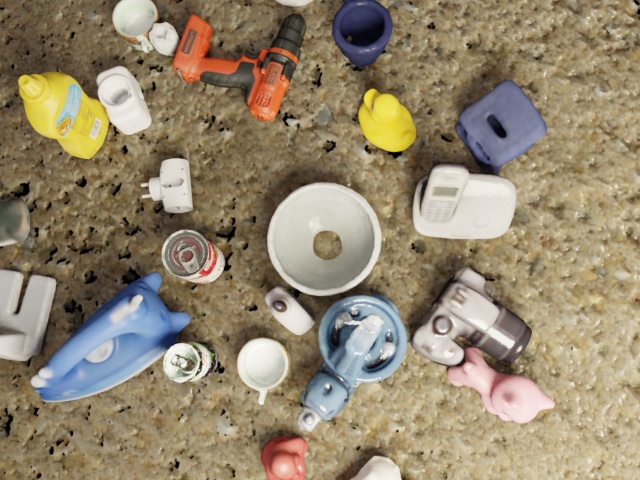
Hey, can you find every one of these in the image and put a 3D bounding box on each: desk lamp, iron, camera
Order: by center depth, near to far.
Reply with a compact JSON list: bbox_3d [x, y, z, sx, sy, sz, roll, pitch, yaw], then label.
[{"bbox_3d":[-0.490,0.134,0.797,0.118,0.213,0.203,8,81,5],"label":"desk lamp"},{"bbox_3d":[0.219,0.126,0.810,0.136,0.101,0.143,34,84,9],"label":"camera"},{"bbox_3d":[-0.323,0.155,0.819,0.258,0.141,0.118,-38,80,-3],"label":"iron"}]

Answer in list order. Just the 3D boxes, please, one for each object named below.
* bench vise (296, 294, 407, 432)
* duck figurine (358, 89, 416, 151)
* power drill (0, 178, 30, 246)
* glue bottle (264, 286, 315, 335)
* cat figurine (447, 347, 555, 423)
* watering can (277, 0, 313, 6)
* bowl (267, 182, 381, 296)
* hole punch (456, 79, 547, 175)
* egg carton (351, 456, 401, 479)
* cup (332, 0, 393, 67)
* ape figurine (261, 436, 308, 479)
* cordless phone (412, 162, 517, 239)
[{"bbox_3d":[0.046,0.164,0.753,0.121,0.220,0.207,16,81,7],"label":"bench vise"},{"bbox_3d":[0.104,-0.189,0.880,0.077,0.086,0.104,-42,80,-4],"label":"duck figurine"},{"bbox_3d":[-0.524,-0.045,0.833,0.229,0.208,0.075,-13,79,2],"label":"power drill"},{"bbox_3d":[-0.048,0.095,0.795,0.037,0.173,0.078,-43,80,-4],"label":"glue bottle"},{"bbox_3d":[0.246,0.203,0.786,0.127,0.118,0.067,35,84,9],"label":"cat figurine"},{"bbox_3d":[-0.044,-0.466,0.883,0.101,0.194,0.173,37,84,9],"label":"watering can"},{"bbox_3d":[0.008,0.003,0.858,0.167,0.075,0.167,-1,80,4],"label":"bowl"},{"bbox_3d":[0.270,-0.167,0.863,0.101,0.091,0.108,-32,79,-2],"label":"hole punch"},{"bbox_3d":[0.069,0.381,0.790,0.107,0.069,0.150,44,85,10],"label":"egg carton"},{"bbox_3d":[0.061,-0.326,0.902,0.091,0.095,0.118,-24,79,-1],"label":"cup"},{"bbox_3d":[-0.049,0.312,0.799,0.076,0.092,0.078,39,85,9],"label":"ape figurine"},{"bbox_3d":[0.207,-0.061,0.800,0.147,0.185,0.094,0,80,4],"label":"cordless phone"}]
